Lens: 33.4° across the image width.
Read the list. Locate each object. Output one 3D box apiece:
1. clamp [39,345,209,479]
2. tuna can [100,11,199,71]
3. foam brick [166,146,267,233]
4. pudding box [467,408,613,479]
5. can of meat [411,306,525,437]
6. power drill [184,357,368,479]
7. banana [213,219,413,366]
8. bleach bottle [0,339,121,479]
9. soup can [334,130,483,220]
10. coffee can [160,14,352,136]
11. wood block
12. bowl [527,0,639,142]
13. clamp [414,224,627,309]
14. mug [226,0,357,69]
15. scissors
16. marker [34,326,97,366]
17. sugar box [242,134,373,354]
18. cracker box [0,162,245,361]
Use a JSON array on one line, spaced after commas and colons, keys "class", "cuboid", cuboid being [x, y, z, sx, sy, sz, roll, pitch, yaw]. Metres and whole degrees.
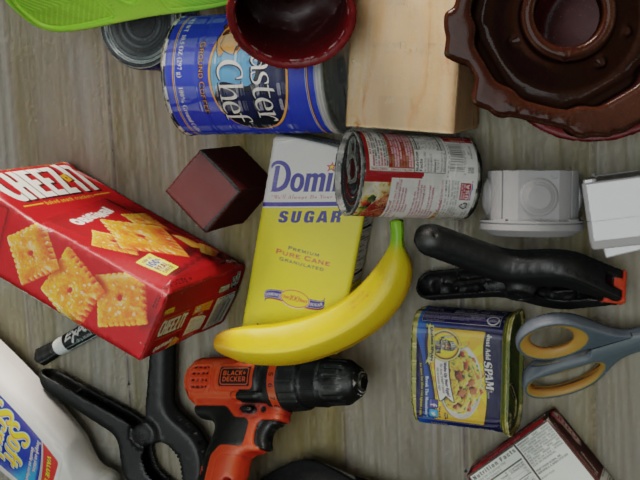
[{"class": "clamp", "cuboid": [-0.172, 0.179, 1.017, 0.165, 0.036, 0.210, -22, 91, 23]}, {"class": "tuna can", "cuboid": [-0.153, -0.194, 0.953, 0.086, 0.033, 0.086, 3, 99, 20]}, {"class": "foam brick", "cuboid": [-0.085, -0.046, 0.927, 0.051, 0.078, 0.053, 45, 109, 10]}, {"class": "pudding box", "cuboid": [0.191, 0.210, 0.883, 0.090, 0.039, 0.113, -41, 82, 21]}, {"class": "can of meat", "cuboid": [0.122, 0.106, 0.884, 0.084, 0.057, 0.102, 3, 100, 22]}, {"class": "power drill", "cuboid": [-0.049, 0.188, 0.917, 0.185, 0.057, 0.187, -5, 66, 35]}, {"class": "banana", "cuboid": [0.005, 0.062, 0.886, 0.198, 0.037, 0.069, -33, 78, 14]}, {"class": "bleach bottle", "cuboid": [-0.279, 0.191, 1.048, 0.251, 0.068, 0.103, 39, 111, 9]}, {"class": "soup can", "cuboid": [0.069, -0.051, 0.848, 0.102, 0.068, 0.068, 2, 101, -16]}, {"class": "coffee can", "cuboid": [-0.046, -0.138, 0.884, 0.140, 0.102, 0.103, 1, 99, 21]}, {"class": "wood block", "cuboid": [0.079, -0.191, 0.834, 0.090, 0.090, 0.206, 6, 101, 19]}, {"class": "bowl", "cuboid": [0.210, -0.156, 0.808, 0.162, 0.055, 0.162, 3, 100, 20]}, {"class": "clamp", "cuboid": [0.153, 0.031, 0.853, 0.171, 0.120, 0.039, 13, 74, 2]}, {"class": "mug", "cuboid": [-0.011, -0.192, 0.781, 0.117, 0.081, 0.093, -26, 130, 24]}, {"class": "scissors", "cuboid": [0.240, 0.067, 0.829, 0.202, 0.016, 0.096, -30, 124, 22]}, {"class": "marker", "cuboid": [-0.231, 0.092, 1.036, 0.121, 0.020, 0.020, -28, 88, 23]}, {"class": "sugar box", "cuboid": [-0.006, 0.001, 0.921, 0.093, 0.048, 0.176, 13, 104, 15]}, {"class": "cracker box", "cuboid": [-0.192, 0.010, 0.930, 0.214, 0.164, 0.072, 29, 106, 14]}]
